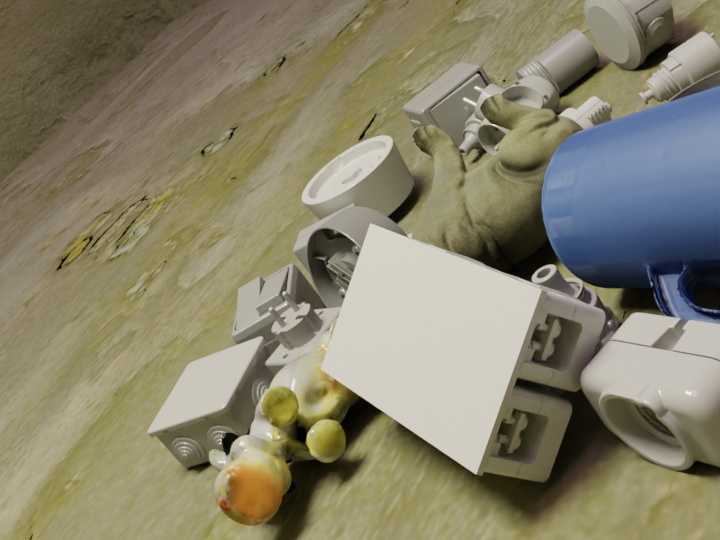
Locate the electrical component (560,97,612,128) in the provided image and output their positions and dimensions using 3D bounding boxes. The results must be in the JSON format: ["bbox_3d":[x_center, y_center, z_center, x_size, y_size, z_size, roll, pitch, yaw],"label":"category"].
[{"bbox_3d":[0.182,-0.114,0.911,0.081,0.043,0.043,-40,23,-10],"label":"electrical component"}]

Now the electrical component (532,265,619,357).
[{"bbox_3d":[0.131,0.025,0.683,0.048,0.062,0.048,-30,23,14],"label":"electrical component"}]

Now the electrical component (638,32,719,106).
[{"bbox_3d":[0.267,-0.163,0.889,0.078,0.040,0.040,-33,22,6],"label":"electrical component"}]

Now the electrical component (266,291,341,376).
[{"bbox_3d":[-0.045,0.052,0.864,0.047,0.076,0.065,-8,35,49],"label":"electrical component"}]

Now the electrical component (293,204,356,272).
[{"bbox_3d":[-0.024,-0.014,1.005,0.066,0.047,0.076,-26,24,23],"label":"electrical component"}]

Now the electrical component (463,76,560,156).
[{"bbox_3d":[0.136,-0.152,1.022,0.079,0.044,0.077,31,63,24],"label":"electrical component"}]

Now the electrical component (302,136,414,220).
[{"bbox_3d":[0.003,-0.077,1.073,0.108,0.060,0.108,-30,23,14],"label":"electrical component"}]

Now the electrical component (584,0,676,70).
[{"bbox_3d":[0.250,-0.231,0.999,0.051,0.080,0.080,-33,22,-8],"label":"electrical component"}]

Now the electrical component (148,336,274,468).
[{"bbox_3d":[-0.113,0.110,0.884,0.100,0.048,0.099,-21,27,32],"label":"electrical component"}]

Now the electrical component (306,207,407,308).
[{"bbox_3d":[0.000,0.000,0.882,0.099,0.099,0.064,-10,28,47],"label":"electrical component"}]

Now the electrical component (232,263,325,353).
[{"bbox_3d":[-0.073,0.038,0.953,0.062,0.061,0.096,-30,23,14],"label":"electrical component"}]

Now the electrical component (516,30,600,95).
[{"bbox_3d":[0.190,-0.195,1.059,0.081,0.043,0.043,-37,22,-2],"label":"electrical component"}]

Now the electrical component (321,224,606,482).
[{"bbox_3d":[0.059,0.046,0.668,0.186,0.060,0.105,25,98,58],"label":"electrical component"}]

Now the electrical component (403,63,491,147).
[{"bbox_3d":[0.095,-0.160,1.104,0.096,0.061,0.061,-39,22,-6],"label":"electrical component"}]

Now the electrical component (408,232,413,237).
[{"bbox_3d":[0.048,-0.014,0.913,0.046,0.040,0.040,-16,29,51],"label":"electrical component"}]

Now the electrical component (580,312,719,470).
[{"bbox_3d":[0.166,0.064,0.566,0.059,0.053,0.095,-45,24,-20],"label":"electrical component"}]

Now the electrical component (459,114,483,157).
[{"bbox_3d":[0.118,-0.135,1.058,0.061,0.035,0.035,-50,26,-26],"label":"electrical component"}]
